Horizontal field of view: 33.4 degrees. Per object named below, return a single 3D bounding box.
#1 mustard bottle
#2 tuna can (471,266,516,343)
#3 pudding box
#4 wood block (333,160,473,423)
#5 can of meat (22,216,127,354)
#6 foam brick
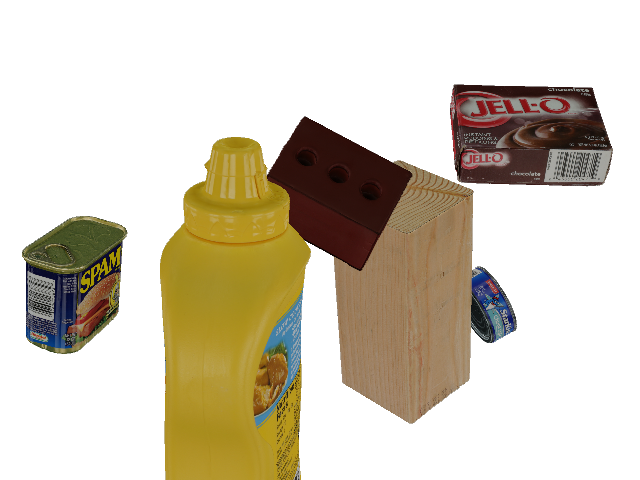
[{"bbox_3d":[-0.034,0.051,0.439,0.058,0.192,0.096,7,24,11],"label":"mustard bottle"},{"bbox_3d":[0.189,0.075,1.234,0.033,0.086,0.086,-28,5,-10],"label":"tuna can"},{"bbox_3d":[0.158,-0.082,0.816,0.113,0.039,0.090,3,40,0],"label":"pudding box"},{"bbox_3d":[0.075,0.047,0.955,0.090,0.206,0.091,-30,41,-34],"label":"wood block"},{"bbox_3d":[-0.211,0.038,0.919,0.057,0.084,0.102,15,26,14],"label":"can of meat"},{"bbox_3d":[0.007,-0.029,0.656,0.078,0.053,0.051,27,-29,4],"label":"foam brick"}]
